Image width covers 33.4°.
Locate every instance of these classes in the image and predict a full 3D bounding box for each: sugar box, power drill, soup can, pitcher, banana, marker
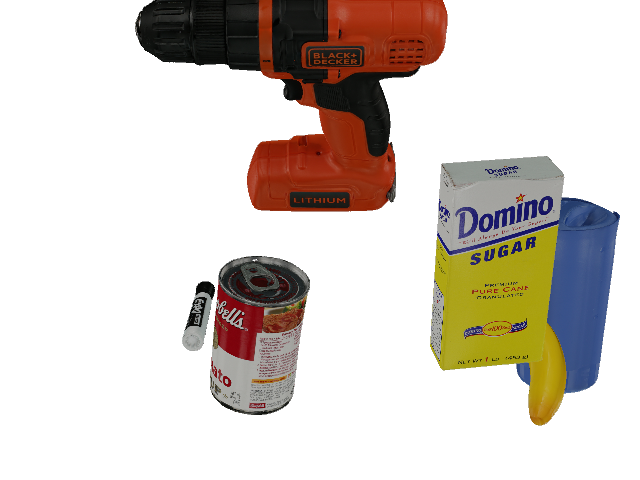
[{"bbox_3d":[0.143,0.021,0.882,0.093,0.176,0.048,-5,30,-8],"label":"sugar box"},{"bbox_3d":[-0.017,-0.090,0.690,0.184,0.057,0.188,1,-30,2],"label":"power drill"},{"bbox_3d":[-0.047,0.072,0.808,0.068,0.102,0.068,6,29,-4],"label":"soup can"},{"bbox_3d":[0.306,0.074,1.395,0.149,0.243,0.144,4,20,15],"label":"pitcher"},{"bbox_3d":[0.222,0.120,1.134,0.069,0.037,0.198,-26,35,2],"label":"banana"},{"bbox_3d":[-0.113,0.068,0.998,0.020,0.020,0.121,0,21,0],"label":"marker"}]
